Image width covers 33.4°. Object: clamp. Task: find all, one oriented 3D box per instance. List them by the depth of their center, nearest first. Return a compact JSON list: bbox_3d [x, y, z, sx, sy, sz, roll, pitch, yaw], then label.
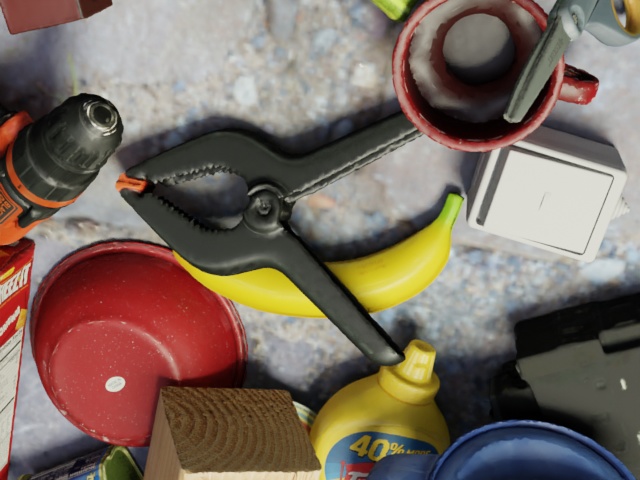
[{"bbox_3d":[-0.027,-0.009,0.673,0.210,0.036,0.164,3,85,11],"label":"clamp"}]

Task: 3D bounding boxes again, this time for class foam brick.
[{"bbox_3d":[-0.166,-0.170,0.646,0.051,0.053,0.078,-9,109,12],"label":"foam brick"}]

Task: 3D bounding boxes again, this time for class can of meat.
[{"bbox_3d":[-0.167,0.209,0.789,0.084,0.057,0.102,-23,106,13],"label":"can of meat"}]

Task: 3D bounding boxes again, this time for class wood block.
[{"bbox_3d":[-0.073,0.208,0.712,0.090,0.090,0.206,5,116,-20],"label":"wood block"}]

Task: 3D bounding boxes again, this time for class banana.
[{"bbox_3d":[0.001,0.018,0.703,0.198,0.037,0.069,-9,80,9],"label":"banana"}]

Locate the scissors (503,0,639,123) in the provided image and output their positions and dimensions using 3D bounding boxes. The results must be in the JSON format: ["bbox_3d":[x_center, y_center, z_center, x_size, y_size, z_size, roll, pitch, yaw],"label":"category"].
[{"bbox_3d":[0.140,-0.106,0.563,0.016,0.201,0.096,-13,135,39],"label":"scissors"}]

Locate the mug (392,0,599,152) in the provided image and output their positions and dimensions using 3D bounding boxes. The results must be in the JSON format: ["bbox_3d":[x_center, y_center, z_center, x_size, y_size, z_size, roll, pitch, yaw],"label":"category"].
[{"bbox_3d":[0.102,-0.103,0.613,0.117,0.081,0.093,14,112,4],"label":"mug"}]

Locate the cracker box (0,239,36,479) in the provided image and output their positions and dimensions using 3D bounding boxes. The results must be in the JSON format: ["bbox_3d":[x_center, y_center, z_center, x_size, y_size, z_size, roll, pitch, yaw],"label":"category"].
[{"bbox_3d":[-0.302,0.089,0.756,0.164,0.072,0.214,14,111,3],"label":"cracker box"}]

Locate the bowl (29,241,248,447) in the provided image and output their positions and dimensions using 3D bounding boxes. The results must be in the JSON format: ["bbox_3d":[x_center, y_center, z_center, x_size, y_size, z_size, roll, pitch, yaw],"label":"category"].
[{"bbox_3d":[-0.133,0.085,0.737,0.162,0.055,0.162,3,112,8],"label":"bowl"}]

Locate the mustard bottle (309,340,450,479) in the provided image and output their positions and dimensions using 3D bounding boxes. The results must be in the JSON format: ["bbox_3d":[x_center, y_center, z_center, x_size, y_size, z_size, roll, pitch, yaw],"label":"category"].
[{"bbox_3d":[0.036,0.152,0.732,0.096,0.058,0.192,15,112,-15],"label":"mustard bottle"}]

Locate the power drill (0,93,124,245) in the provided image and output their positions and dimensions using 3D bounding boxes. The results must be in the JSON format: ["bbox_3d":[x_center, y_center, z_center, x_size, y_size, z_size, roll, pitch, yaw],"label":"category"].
[{"bbox_3d":[-0.213,-0.093,0.646,0.187,0.057,0.185,53,139,-7],"label":"power drill"}]

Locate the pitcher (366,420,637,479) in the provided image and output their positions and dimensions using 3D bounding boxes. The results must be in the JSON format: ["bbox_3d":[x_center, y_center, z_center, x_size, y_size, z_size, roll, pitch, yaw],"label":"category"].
[{"bbox_3d":[0.108,0.234,0.690,0.144,0.149,0.243,-13,136,-19],"label":"pitcher"}]
